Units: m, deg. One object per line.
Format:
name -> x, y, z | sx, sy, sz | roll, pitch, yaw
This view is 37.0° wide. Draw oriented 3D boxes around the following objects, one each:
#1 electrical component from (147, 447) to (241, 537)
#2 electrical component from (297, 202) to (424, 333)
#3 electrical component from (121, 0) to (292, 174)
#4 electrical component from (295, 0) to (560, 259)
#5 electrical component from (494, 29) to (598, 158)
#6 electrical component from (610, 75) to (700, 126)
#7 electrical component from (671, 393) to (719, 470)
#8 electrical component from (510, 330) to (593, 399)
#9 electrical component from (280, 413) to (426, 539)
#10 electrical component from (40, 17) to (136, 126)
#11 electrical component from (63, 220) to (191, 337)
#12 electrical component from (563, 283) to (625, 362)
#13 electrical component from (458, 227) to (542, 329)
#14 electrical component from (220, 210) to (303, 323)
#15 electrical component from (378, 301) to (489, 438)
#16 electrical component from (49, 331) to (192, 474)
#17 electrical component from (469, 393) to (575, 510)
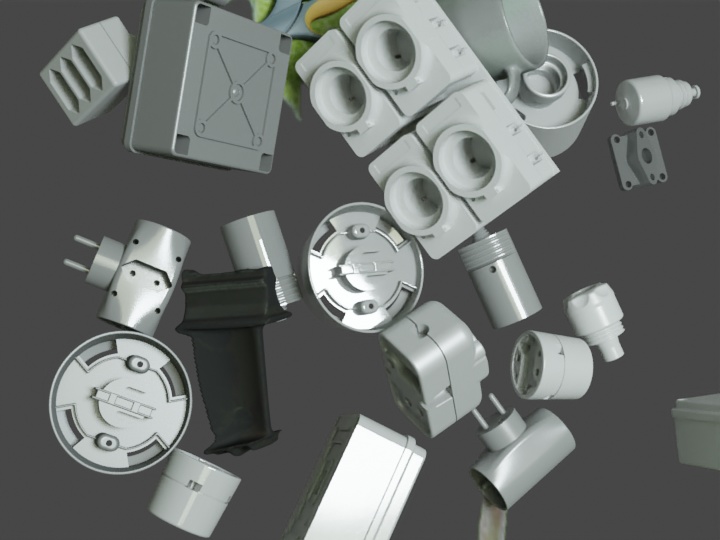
electrical component -> -0.121, 0.160, 0.773 | 0.055, 0.055, 0.047 | 28, 80, -12
electrical component -> 0.000, 0.000, 0.823 | 0.099, 0.064, 0.099 | 2, 83, -17
electrical component -> -0.108, -0.130, 0.774 | 0.109, 0.056, 0.108 | 6, 95, -55
electrical component -> 0.046, -0.113, 0.811 | 0.186, 0.105, 0.060 | 54, 37, 2
electrical component -> 0.149, -0.149, 0.900 | 0.099, 0.064, 0.099 | 2, 75, -6
electrical component -> 0.259, -0.149, 0.933 | 0.078, 0.040, 0.040 | -11, 87, -18
electrical component -> 0.334, 0.131, 0.889 | 0.109, 0.109, 0.056 | -5, 88, -18
electrical component -> 0.155, 0.078, 0.868 | 0.047, 0.055, 0.055 | 6, 82, -20
electrical component -> -0.005, 0.168, 0.795 | 0.057, 0.078, 0.113 | 28, 76, -9
electrical component -> -0.181, -0.151, 0.790 | 0.077, 0.066, 0.047 | -37, 96, -47
electrical component -> -0.174, 0.000, 0.781 | 0.079, 0.043, 0.077 | 23, 77, -13
electrical component -> 0.198, 0.045, 0.891 | 0.043, 0.043, 0.062 | -26, 93, -18
electrical component -> 0.111, 0.002, 0.868 | 0.043, 0.043, 0.081 | -25, 91, -18
electrical component -> -0.073, 0.000, 0.812 | 0.043, 0.043, 0.081 | -18, 89, -18
electrical component -> 0.058, 0.073, 0.818 | 0.059, 0.054, 0.095 | -32, 137, -18
electrical component -> -0.169, 0.093, 0.760 | 0.099, 0.064, 0.099 | 2, 83, -17
electrical component -> 0.119, 0.135, 0.855 | 0.077, 0.044, 0.079 | -38, 95, -18
